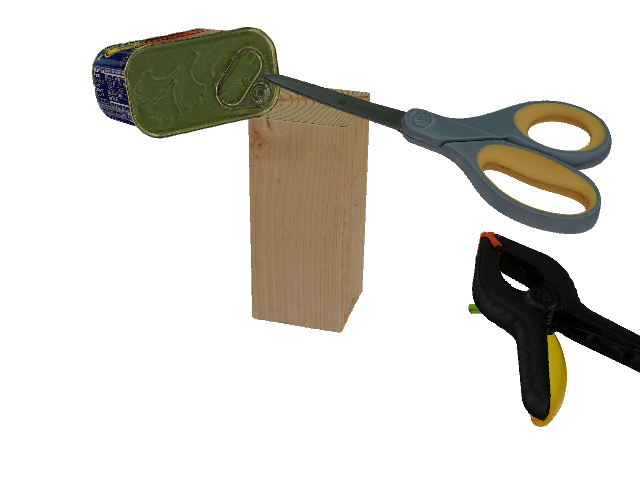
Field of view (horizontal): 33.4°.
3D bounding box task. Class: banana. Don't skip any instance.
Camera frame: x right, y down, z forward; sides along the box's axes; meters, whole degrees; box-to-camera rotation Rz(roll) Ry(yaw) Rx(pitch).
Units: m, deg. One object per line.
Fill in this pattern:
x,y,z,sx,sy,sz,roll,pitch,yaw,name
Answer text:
0.223,0.122,1.134,0.069,0.037,0.198,-26,34,2,banana

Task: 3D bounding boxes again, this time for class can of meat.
-0.090,-0.106,0.695,0.102,0.057,0.084,-16,18,-25,can of meat

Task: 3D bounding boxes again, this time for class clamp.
0.176,0.056,0.792,0.120,0.039,0.171,-3,45,-20,clamp

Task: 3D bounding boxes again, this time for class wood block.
-0.010,-0.030,0.987,0.091,0.206,0.090,8,29,14,wood block

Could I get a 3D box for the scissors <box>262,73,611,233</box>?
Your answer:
0.073,-0.070,0.594,0.202,0.016,0.096,34,57,23,scissors
